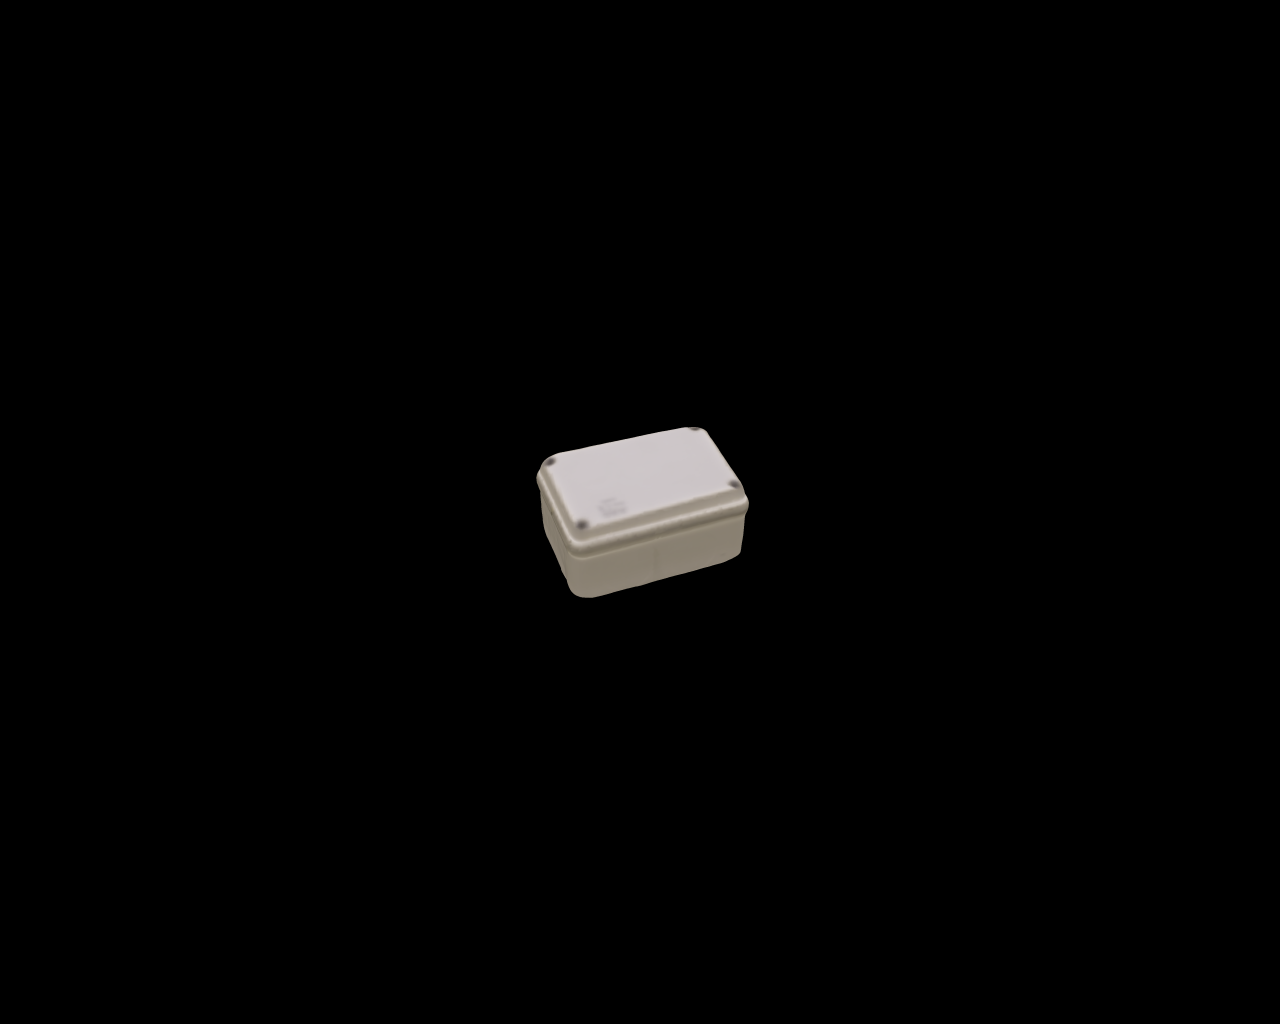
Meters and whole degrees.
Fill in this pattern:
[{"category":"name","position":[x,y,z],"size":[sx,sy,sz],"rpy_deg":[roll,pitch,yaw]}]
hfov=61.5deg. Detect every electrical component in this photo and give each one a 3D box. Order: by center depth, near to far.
[{"category":"electrical component","position":[0.001,-0.003,0.650],"size":[0.113,0.057,0.078],"rpy_deg":[-14,44,-15]}]
